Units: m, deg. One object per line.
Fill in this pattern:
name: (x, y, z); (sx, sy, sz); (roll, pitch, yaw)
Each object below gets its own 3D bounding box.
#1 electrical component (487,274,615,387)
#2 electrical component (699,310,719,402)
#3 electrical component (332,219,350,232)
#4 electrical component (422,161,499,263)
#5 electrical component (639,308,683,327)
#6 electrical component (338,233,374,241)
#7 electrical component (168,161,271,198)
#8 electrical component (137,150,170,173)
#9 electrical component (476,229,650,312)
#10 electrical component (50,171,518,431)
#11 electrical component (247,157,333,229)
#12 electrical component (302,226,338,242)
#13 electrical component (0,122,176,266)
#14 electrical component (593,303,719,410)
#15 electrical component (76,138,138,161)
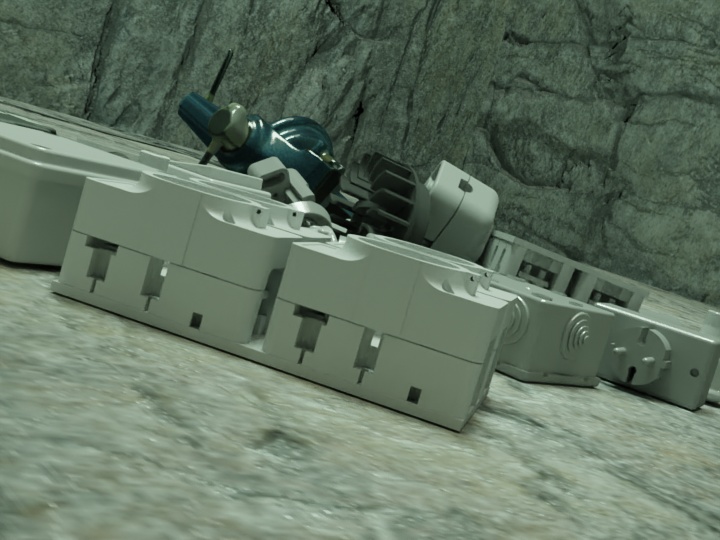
electrical component: (0.096, 0.033, 0.659); (0.100, 0.048, 0.100); (21, 7, 42)
electrical component: (0.246, 0.060, 0.762); (0.048, 0.062, 0.048); (16, 5, -2)
electrical component: (-0.026, -0.022, 0.867); (0.045, 0.045, 0.055); (20, 7, 33)
electrical component: (0.063, -0.029, 0.834); (0.059, 0.095, 0.053); (30, 40, -6)
electrical component: (0.221, 0.051, 0.875); (0.081, 0.043, 0.043); (13, 6, -33)
electrical component: (0.000, 0.000, 0.706); (0.077, 0.047, 0.065); (16, 5, -3)
electrical component: (-0.118, -0.047, 0.753); (0.096, 0.061, 0.062); (21, 7, 38)
electrical component: (-0.127, -0.038, 0.626); (0.048, 0.062, 0.048); (16, 5, -2)
electrical component: (0.139, 0.014, 0.849); (0.105, 0.060, 0.186); (22, 4, -6)
electrical component: (-0.027, 0.006, 0.493); (0.186, 0.060, 0.105); (18, 5, 12)
electrical component: (-0.055, -0.034, 0.785); (0.058, 0.078, 0.057); (-22, 43, -17)
electrical component: (-0.046, -0.006, 0.658); (0.062, 0.048, 0.048); (7, 8, -22)
electrical component: (-0.170, -0.040, 0.558); (0.109, 0.056, 0.109); (20, 6, 29)
electrical component: (0.185, 0.055, 0.701); (0.083, 0.047, 0.076); (19, 6, 26)
electrical component: (-0.219, -0.088, 0.970); (0.081, 0.042, 0.064); (17, 4, -6)
